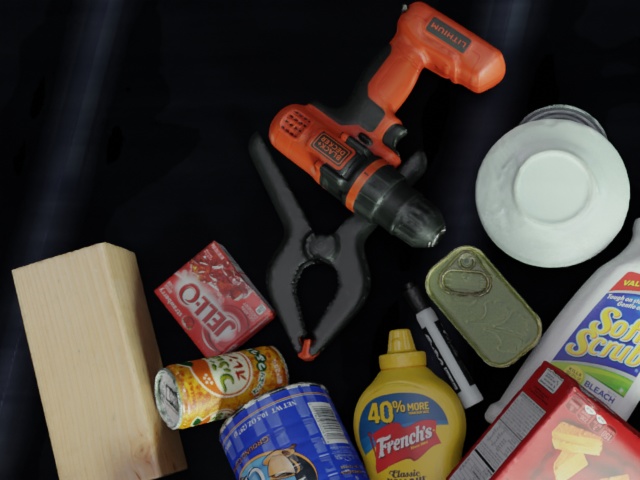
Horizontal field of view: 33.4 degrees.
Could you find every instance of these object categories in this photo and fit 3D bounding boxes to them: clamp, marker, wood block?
[{"bbox_3d":[-0.006,0.001,0.959,0.165,0.036,0.210,14,81,11],"label":"clamp"},{"bbox_3d":[0.106,0.091,0.938,0.020,0.020,0.121,-29,79,4],"label":"marker"},{"bbox_3d":[-0.193,0.116,0.945,0.091,0.090,0.206,-17,81,6],"label":"wood block"}]

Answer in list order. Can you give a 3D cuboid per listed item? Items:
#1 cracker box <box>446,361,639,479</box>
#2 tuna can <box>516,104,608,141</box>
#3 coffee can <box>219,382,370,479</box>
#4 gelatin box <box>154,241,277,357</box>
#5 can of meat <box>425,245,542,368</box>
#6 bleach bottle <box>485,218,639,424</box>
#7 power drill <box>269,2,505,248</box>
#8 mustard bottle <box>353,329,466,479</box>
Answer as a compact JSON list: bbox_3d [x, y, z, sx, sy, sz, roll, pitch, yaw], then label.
[{"bbox_3d":[0.174,0.228,0.819,0.164,0.072,0.214,39,92,-12],"label":"cracker box"},{"bbox_3d":[0.209,-0.073,0.938,0.086,0.033,0.086,-1,82,8],"label":"tuna can"},{"bbox_3d":[-0.011,0.203,0.878,0.103,0.102,0.140,-30,60,3],"label":"coffee can"},{"bbox_3d":[-0.094,0.057,0.965,0.073,0.030,0.089,-40,74,2],"label":"gelatin box"},{"bbox_3d":[0.138,0.059,0.905,0.057,0.084,0.102,-40,79,1],"label":"can of meat"},{"bbox_3d":[0.245,0.070,0.899,0.102,0.068,0.251,31,86,8],"label":"bleach bottle"},{"bbox_3d":[0.075,-0.103,0.928,0.184,0.057,0.187,38,77,18],"label":"power drill"},{"bbox_3d":[0.078,0.172,0.911,0.096,0.058,0.191,-9,80,22],"label":"mustard bottle"}]
